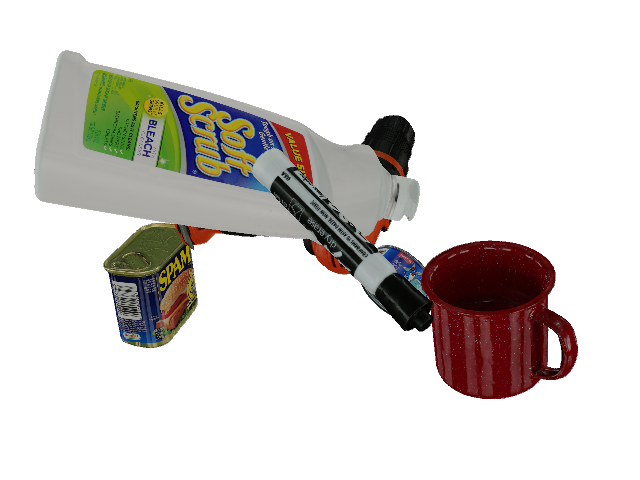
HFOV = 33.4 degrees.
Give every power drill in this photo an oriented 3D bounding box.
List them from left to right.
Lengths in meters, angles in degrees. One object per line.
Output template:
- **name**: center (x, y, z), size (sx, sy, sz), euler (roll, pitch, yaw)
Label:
- **power drill**: center (-0.022, -0.049, 0.916), size (0.188, 0.057, 0.184), euler (3, 40, 22)

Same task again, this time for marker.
- **marker**: center (0.011, 0.000, 0.518), size (0.121, 0.020, 0.020), euler (46, 22, 24)

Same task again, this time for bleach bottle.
- **bleach bottle**: center (-0.057, -0.054, 0.718), size (0.250, 0.102, 0.068), euler (9, -32, -9)

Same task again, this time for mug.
- **mug**: center (0.130, 0.062, 0.756), size (0.117, 0.081, 0.093), euler (20, 41, 38)

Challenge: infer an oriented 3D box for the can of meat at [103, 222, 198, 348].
- **can of meat**: center (-0.159, 0.043, 1.026), size (0.057, 0.084, 0.102), euler (5, 27, 18)

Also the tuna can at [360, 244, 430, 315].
- **tuna can**: center (0.086, 0.049, 1.215), size (0.033, 0.086, 0.086), euler (-45, 26, -29)
